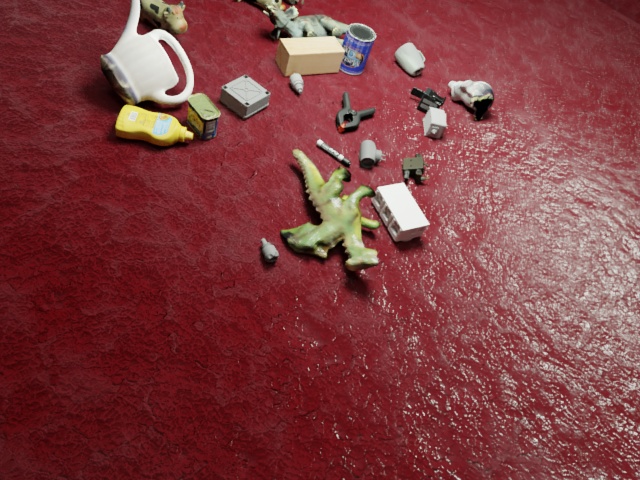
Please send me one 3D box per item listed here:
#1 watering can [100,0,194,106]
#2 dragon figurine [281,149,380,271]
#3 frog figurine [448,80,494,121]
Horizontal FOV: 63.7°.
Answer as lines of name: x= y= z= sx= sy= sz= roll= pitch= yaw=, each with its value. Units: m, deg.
watering can: x=-0.502 y=-0.517 z=1.423 sx=0.226 sy=0.104 sz=0.345 roll=-35 pitch=101 yaw=-19
dragon figurine: x=0.004 y=-0.067 z=1.323 sx=0.414 sy=0.119 sz=0.246 roll=37 pitch=59 yaw=23
frog figurine: x=0.539 y=-0.522 z=1.833 sx=0.136 sy=0.121 sz=0.163 roll=24 pitch=30 yaw=-44
